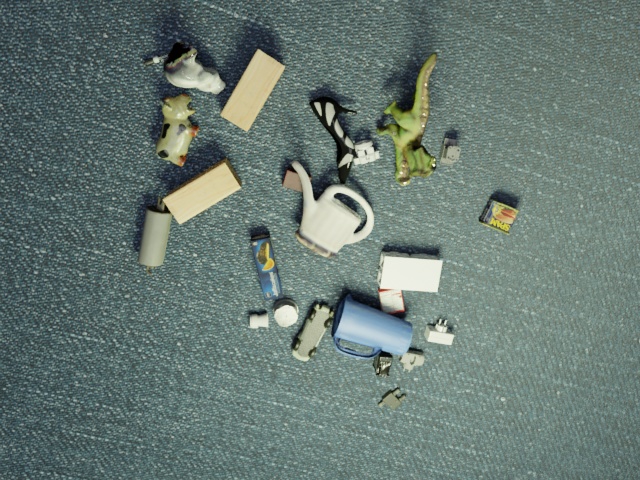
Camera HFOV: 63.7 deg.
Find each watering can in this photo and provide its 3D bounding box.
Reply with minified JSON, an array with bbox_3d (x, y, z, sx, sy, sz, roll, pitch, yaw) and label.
[{"bbox_3d":[0.005,-0.077,1.533,0.344,0.105,0.223,30,100,-28],"label":"watering can"}]

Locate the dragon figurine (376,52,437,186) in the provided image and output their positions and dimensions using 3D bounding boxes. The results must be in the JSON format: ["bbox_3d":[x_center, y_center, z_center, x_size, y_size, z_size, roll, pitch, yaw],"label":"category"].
[{"bbox_3d":[0.273,-0.290,1.426,0.123,0.402,0.247,-13,68,-17],"label":"dragon figurine"}]

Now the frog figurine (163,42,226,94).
[{"bbox_3d":[-0.345,-0.448,1.413,0.156,0.138,0.125,52,56,-46],"label":"frog figurine"}]
